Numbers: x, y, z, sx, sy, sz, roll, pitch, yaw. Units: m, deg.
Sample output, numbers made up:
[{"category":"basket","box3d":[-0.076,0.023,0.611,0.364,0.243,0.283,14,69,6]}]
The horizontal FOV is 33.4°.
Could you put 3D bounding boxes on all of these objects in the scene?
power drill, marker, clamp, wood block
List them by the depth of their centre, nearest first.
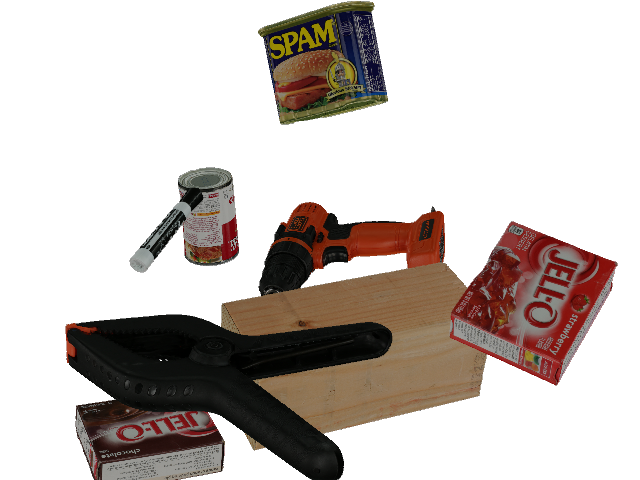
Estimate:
[{"category":"clamp","box3d":[-0.059,0.079,0.682,0.210,0.036,0.164,12,24,18]},{"category":"wood block","box3d":[0.028,0.092,0.891,0.205,0.090,0.091,-9,34,-21]},{"category":"marker","box3d":[-0.149,-0.013,1.053,0.020,0.020,0.121,0,38,30]},{"category":"power drill","box3d":[0.036,0.015,1.152,0.188,0.057,0.184,3,31,13]}]

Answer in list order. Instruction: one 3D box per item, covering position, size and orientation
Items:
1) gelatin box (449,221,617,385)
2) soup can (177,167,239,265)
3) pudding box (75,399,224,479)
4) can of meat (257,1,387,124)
[{"category":"gelatin box","box3d":[0.132,0.036,0.661,0.073,0.089,0.030,24,-35,23]},{"category":"soup can","box3d":[-0.136,-0.030,1.297,0.068,0.102,0.068,-2,27,1]},{"category":"pudding box","box3d":[-0.150,0.174,0.937,0.113,0.039,0.090,-8,26,-22]},{"category":"can of meat","box3d":[0.003,-0.149,0.910,0.102,0.084,0.057,-9,3,35]}]
